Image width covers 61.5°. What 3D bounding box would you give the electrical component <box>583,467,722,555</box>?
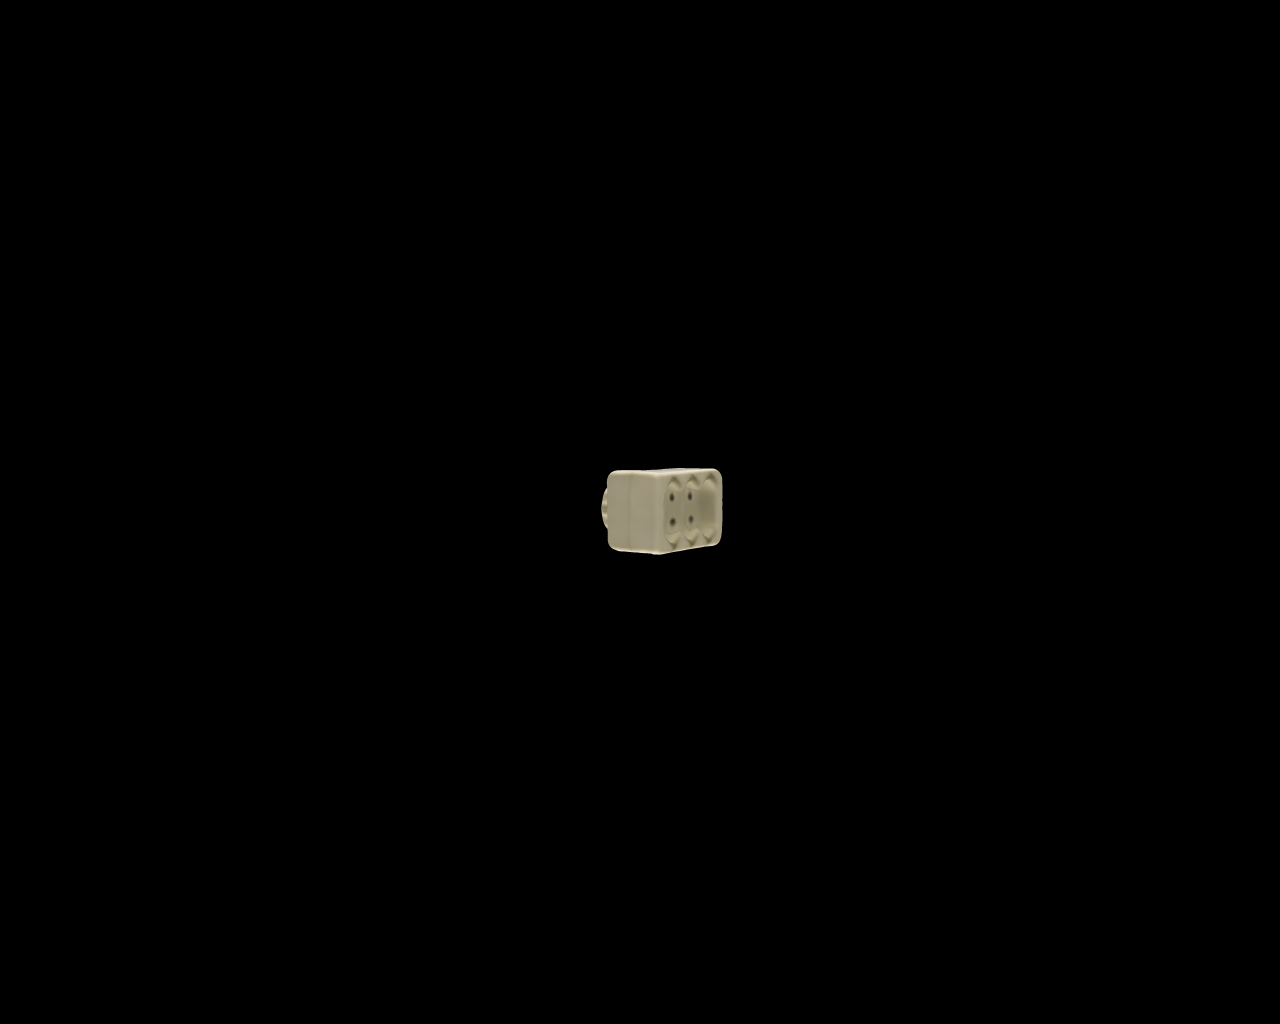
[{"bbox_3d":[0.001,-0.003,0.650,0.077,0.047,0.066,4,6,39],"label":"electrical component"}]
